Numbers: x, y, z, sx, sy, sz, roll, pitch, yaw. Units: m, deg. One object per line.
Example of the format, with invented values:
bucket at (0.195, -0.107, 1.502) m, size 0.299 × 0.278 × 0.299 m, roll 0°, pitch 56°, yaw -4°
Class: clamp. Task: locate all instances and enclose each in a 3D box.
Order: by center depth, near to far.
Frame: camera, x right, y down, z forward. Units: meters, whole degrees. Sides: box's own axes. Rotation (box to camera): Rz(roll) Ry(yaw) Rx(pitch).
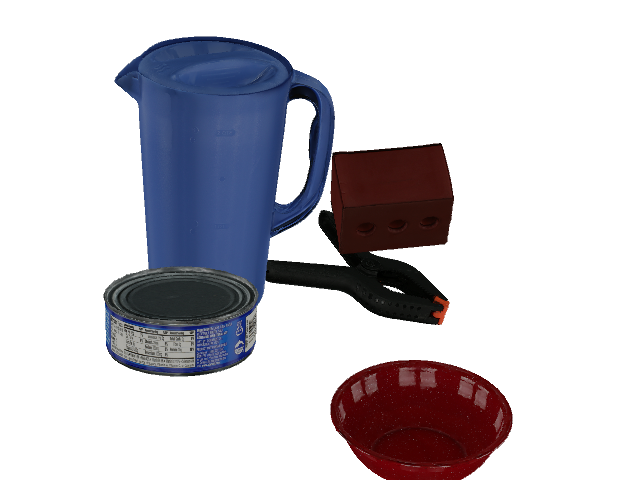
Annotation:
clamp at (0.044, 0.043, 1.220) m, size 0.210 × 0.036 × 0.164 m, roll 29°, pitch 36°, yaw 21°

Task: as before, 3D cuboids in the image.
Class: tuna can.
tuna can at (-0.078, 0.044, 0.600) m, size 0.086 × 0.034 × 0.086 m, roll 2°, pitch 18°, yaw -1°

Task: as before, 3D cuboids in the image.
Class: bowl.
bowl at (0.089, 0.173, 0.960) m, size 0.162 × 0.055 × 0.162 m, roll 0°, pitch 27°, yaw 0°

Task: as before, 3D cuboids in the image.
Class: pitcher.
pitcher at (-0.087, -0.050, 0.955) m, size 0.149 × 0.243 × 0.144 m, roll 28°, pitch 38°, yaw 33°

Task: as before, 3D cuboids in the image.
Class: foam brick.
foam brick at (0.048, -0.028, 0.733) m, size 0.078 × 0.051 × 0.053 m, roll -6°, pitch -39°, yaw -6°
